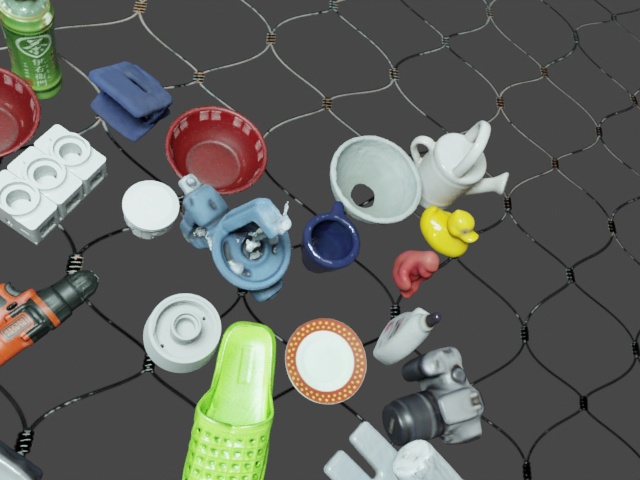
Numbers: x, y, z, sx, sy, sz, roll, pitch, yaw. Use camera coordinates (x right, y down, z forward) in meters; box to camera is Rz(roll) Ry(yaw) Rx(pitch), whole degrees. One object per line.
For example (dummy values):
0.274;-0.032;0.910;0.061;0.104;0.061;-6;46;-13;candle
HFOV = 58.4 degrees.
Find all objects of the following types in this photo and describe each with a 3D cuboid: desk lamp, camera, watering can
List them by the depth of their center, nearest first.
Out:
0.131;0.336;0.742;0.203;0.213;0.118;45;61;3;desk lamp
0.164;0.243;0.858;0.137;0.100;0.143;-10;71;-23;camera
0.244;-0.133;0.994;0.173;0.193;0.101;10;65;-15;watering can

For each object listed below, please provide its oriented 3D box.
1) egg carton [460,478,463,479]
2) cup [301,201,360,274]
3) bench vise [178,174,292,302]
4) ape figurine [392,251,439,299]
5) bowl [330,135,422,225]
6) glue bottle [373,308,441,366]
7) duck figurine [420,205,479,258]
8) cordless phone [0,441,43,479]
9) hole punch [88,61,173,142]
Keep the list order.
0.222;0.414;0.823;0.150;0.069;0.107;29;61;-6;egg carton
0.008;0.003;0.908;0.092;0.095;0.118;17;63;-12;cup
-0.122;-0.014;0.797;0.207;0.219;0.121;30;61;-5;bench vise
0.164;0.047;0.947;0.078;0.092;0.076;-6;70;-22;ape figurine
0.086;-0.091;0.988;0.168;0.074;0.167;8;66;-17;bowl
0.136;0.135;0.853;0.037;0.173;0.078;31;61;-4;glue bottle
0.232;-0.025;1.005;0.104;0.086;0.078;46;61;3;duck figurine
-0.378;0.255;0.610;0.147;0.185;0.094;33;61;-4;cordless phone
-0.296;-0.231;0.901;0.108;0.091;0.101;39;61;0;hole punch
